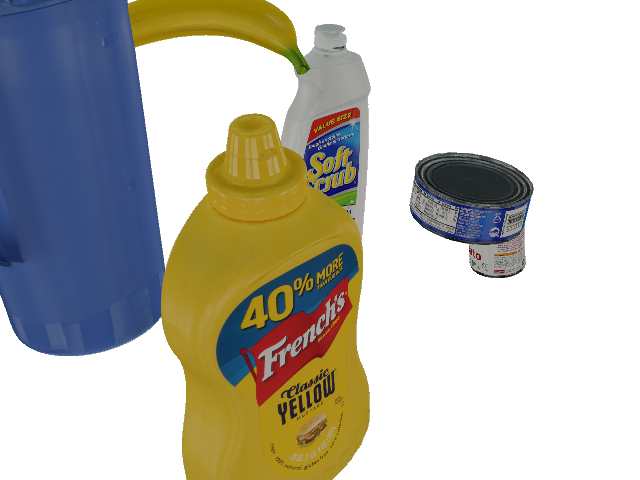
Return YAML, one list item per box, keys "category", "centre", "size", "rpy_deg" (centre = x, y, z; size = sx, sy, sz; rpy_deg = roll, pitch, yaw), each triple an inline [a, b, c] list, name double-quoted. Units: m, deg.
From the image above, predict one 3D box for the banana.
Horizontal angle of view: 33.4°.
- category: "banana"
  centre: [-0.106, -0.182, 0.908]
  size: [0.198, 0.069, 0.037]
  rpy_deg: [3, -33, -1]

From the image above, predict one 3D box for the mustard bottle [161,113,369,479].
- category: "mustard bottle"
  centre: [-0.023, 0.032, 0.470]
  size: [0.096, 0.192, 0.058]
  rpy_deg: [-27, 42, -30]

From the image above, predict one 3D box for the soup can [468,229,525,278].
- category: "soup can"
  centre: [0.207, -0.016, 1.246]
  size: [0.068, 0.102, 0.068]
  rpy_deg: [-4, 30, 2]

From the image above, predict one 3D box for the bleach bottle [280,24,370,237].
- category: "bleach bottle"
  centre: [-0.003, -0.091, 1.075]
  size: [0.102, 0.251, 0.068]
  rpy_deg: [-5, 28, -14]

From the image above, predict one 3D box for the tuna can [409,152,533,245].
- category: "tuna can"
  centre: [0.108, -0.031, 0.772]
  size: [0.086, 0.034, 0.086]
  rpy_deg: [6, 29, -3]

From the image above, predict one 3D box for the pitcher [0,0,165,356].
- category: "pitcher"
  centre: [-0.176, -0.046, 0.673]
  size: [0.149, 0.243, 0.145]
  rpy_deg: [-10, 28, -7]
